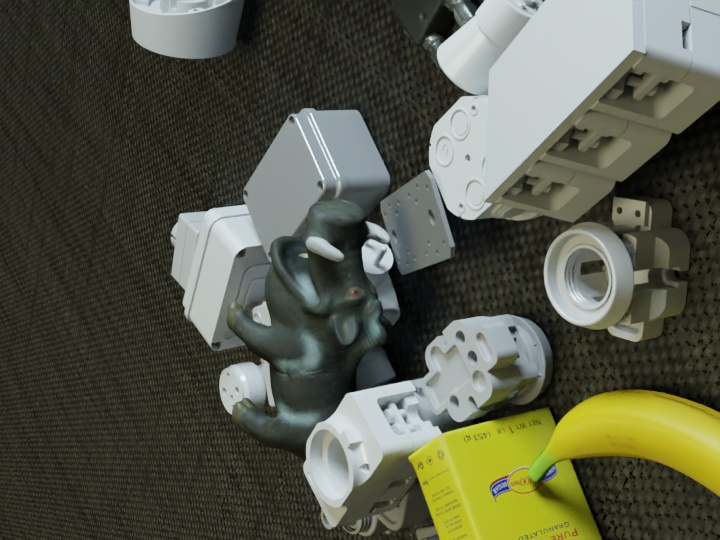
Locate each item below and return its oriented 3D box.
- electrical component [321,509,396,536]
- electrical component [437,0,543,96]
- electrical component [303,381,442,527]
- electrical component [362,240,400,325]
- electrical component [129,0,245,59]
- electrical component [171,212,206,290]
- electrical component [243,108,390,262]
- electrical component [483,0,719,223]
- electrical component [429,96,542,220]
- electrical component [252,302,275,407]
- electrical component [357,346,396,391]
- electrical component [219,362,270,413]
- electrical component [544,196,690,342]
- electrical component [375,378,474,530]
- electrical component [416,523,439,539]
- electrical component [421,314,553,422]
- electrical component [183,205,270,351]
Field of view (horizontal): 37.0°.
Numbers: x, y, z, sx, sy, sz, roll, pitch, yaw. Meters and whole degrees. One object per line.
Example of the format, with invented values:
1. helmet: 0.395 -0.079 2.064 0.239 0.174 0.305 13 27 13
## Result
1. electrical component: 0.001 0.179 0.810 0.048 0.062 0.048 15 108 54
2. electrical component: 0.082 -0.143 0.652 0.065 0.044 0.044 -49 57 42
3. electrical component: 0.003 0.120 0.694 0.050 0.056 0.089 59 139 30
4. electrical component: 0.000 0.000 0.790 0.077 0.043 0.079 61 144 26
5. electrical component: -0.148 -0.224 0.923 0.099 0.099 0.064 46 137 41
6. electrical component: -0.152 -0.026 1.006 0.077 0.047 0.065 41 128 44
7. electrical component: -0.036 -0.062 0.823 0.113 0.057 0.078 -50 56 47
8. electrical component: 0.124 -0.098 0.546 0.150 0.062 0.089 131 149 -60
9. electrical component: 0.084 -0.069 0.653 0.080 0.051 0.080 15 108 53
10. electrical component: -0.042 0.062 0.858 0.100 0.048 0.099 -20 80 58
11. electrical component: 0.012 0.086 0.802 0.035 0.035 0.061 -37 75 52
12. electrical component: -0.088 0.100 0.929 0.045 0.055 0.045 15 108 53
13. electrical component: 0.138 0.001 0.583 0.058 0.057 0.078 18 110 53
14. electrical component: 0.041 0.125 0.744 0.054 0.059 0.095 34 123 48
15. electrical component: 0.060 0.192 0.714 0.066 0.077 0.047 -27 73 54
16. electrical component: 0.083 0.059 0.674 0.078 0.057 0.058 -51 55 47
17. electrical component: -0.097 0.004 0.906 0.057 0.078 0.113 48 133 36
